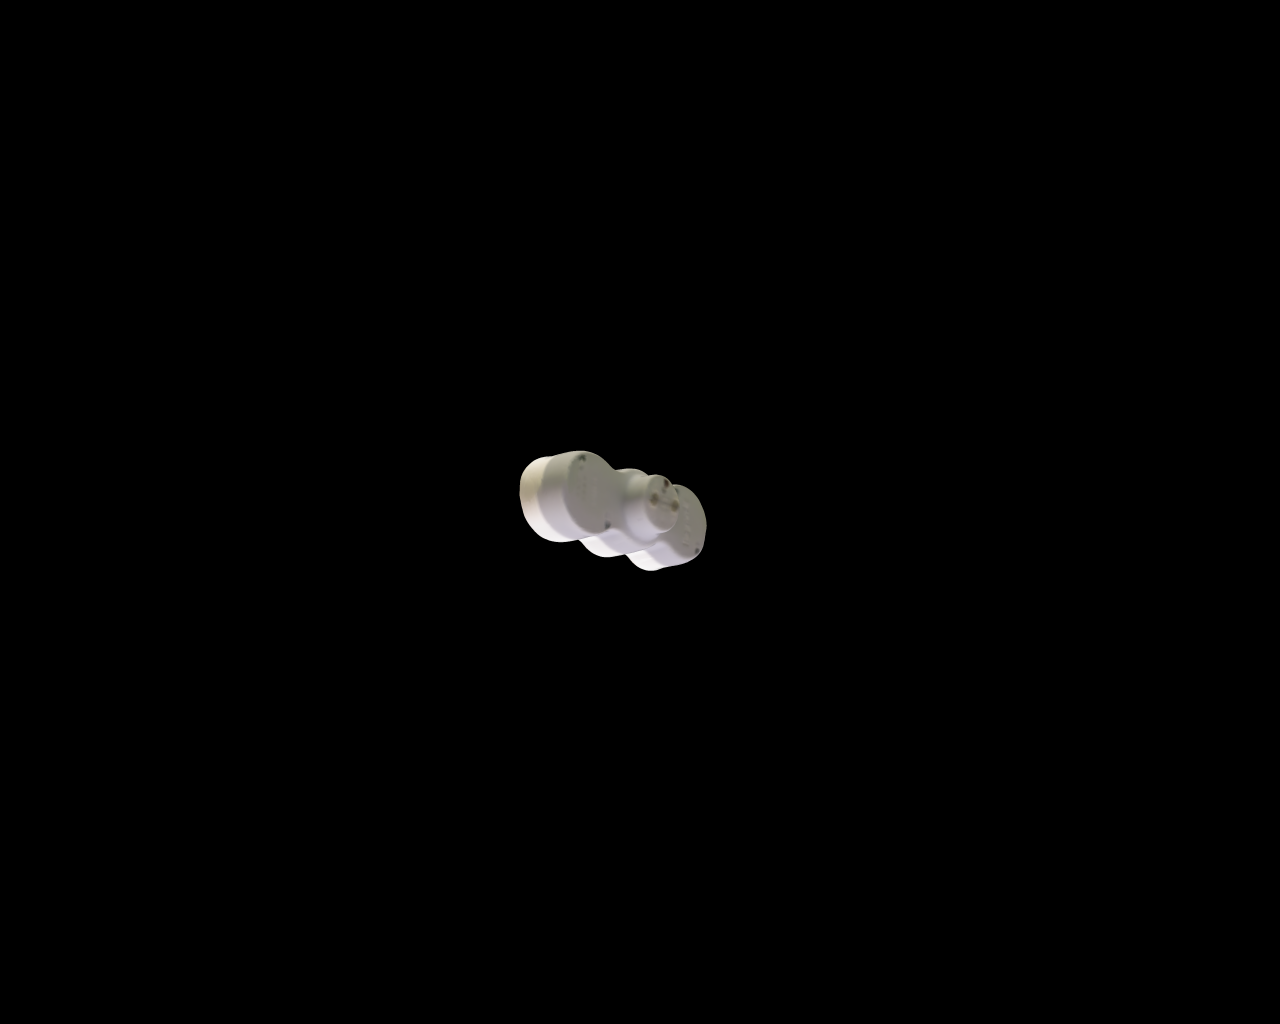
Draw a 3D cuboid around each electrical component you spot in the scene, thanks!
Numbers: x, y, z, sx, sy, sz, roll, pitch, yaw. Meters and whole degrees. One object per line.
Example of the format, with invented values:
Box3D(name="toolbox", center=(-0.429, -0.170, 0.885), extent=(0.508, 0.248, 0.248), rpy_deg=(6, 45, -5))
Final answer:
Box3D(name="electrical component", center=(0.001, -0.003, 0.650), extent=(0.073, 0.052, 0.138), rpy_deg=(-14, -22, 38))
